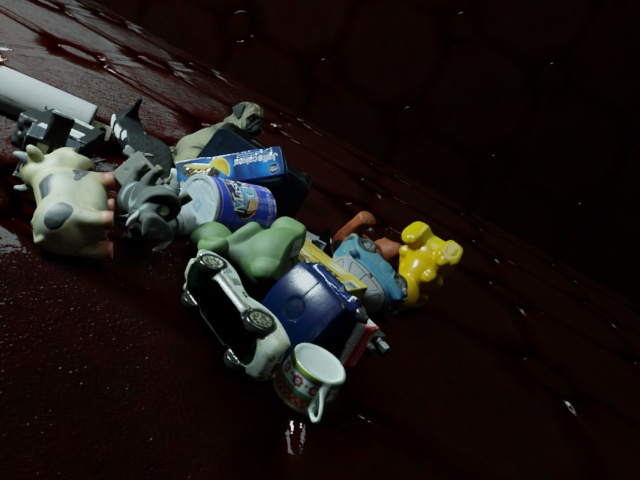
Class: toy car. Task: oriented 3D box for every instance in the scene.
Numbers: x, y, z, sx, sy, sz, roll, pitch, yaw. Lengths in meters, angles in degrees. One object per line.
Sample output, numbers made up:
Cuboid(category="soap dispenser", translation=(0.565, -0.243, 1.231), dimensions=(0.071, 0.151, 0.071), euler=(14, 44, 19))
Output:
Cuboid(category="toy car", translation=(-0.111, 0.089, 0.668), dimensions=(0.056, 0.073, 0.202), euler=(4, 31, -47))
Cuboid(category="toy car", translation=(0.072, 0.077, 0.964), dimensions=(0.162, 0.109, 0.103), euler=(47, 46, 16))

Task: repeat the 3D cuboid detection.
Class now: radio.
Cuboid(category="radio", translation=(-0.136, -0.126, 1.088), dimensions=(0.229, 0.131, 0.073), euler=(33, 18, -11))

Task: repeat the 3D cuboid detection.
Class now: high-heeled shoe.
Cuboid(category="high-heeled shoe", translation=(-0.361, -0.163, 1.047), dimensions=(0.086, 0.145, 0.249), euler=(5, 58, -39))

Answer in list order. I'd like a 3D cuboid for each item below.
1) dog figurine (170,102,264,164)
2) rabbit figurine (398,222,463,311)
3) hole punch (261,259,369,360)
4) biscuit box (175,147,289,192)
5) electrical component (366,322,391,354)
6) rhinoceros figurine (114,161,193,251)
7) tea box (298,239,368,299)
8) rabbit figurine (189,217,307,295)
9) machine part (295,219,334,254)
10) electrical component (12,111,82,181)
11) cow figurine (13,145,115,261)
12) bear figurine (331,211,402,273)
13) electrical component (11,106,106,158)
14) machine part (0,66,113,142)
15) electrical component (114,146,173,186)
Cuboid(category="dog figurine", translation=(-0.228, -0.232, 1.182), dimensions=(0.172, 0.190, 0.121), euler=(7, 28, -46))
Cuboid(category="rabbit figurine", translation=(0.181, 0.072, 1.067), dimensions=(0.122, 0.173, 0.162), euler=(34, -26, 14))
Cuboid(category="hole punch", translation=(-0.019, 0.100, 0.725), dimensions=(0.092, 0.115, 0.142), euler=(0, 32, -42))
Cuboid(category="biscuit box", translation=(-0.162, -0.125, 1.003), dimensions=(0.203, 0.059, 0.062), euler=(-9, -13, 2))
Cuboid(category="electrical component", translation=(0.071, 0.149, 0.864), dimensions=(0.063, 0.021, 0.094), euler=(12, 25, -41))
Cuboid(category="rhinoceros figurine", translation=(-0.253, -0.050, 0.785), dimensions=(0.073, 0.112, 0.191), euler=(53, -12, -33))
Cuboid(category="tea box", translation=(-0.018, 0.060, 0.898), dimensions=(0.170, 0.068, 0.098), euler=(37, 19, 27))
Cuboid(category="rabbit figurine", translation=(-0.127, 0.028, 0.805), dimensions=(0.170, 0.121, 0.159), euler=(15, 21, 16))
Cuboid(category="machine part", translation=(-0.002, -0.003, 1.150), dimensions=(0.139, 0.039, 0.084), euler=(19, 29, -35))
Cuboid(category="electrical component", translation=(-0.392, -0.135, 0.782), dimensions=(0.075, 0.119, 0.048), euler=(18, 21, -25))
Cuboid(category="cow figurine", translation=(-0.334, -0.056, 0.701), dimensions=(0.127, 0.085, 0.195), euler=(2, 38, -24))
Cuboid(category="bear figurine", translation=(0.123, 0.025, 1.129), dimensions=(0.196, 0.132, 0.120), euler=(9, 64, -37))
Cuboid(category="electrical component", translation=(-0.442, -0.171, 0.905), dimensions=(0.115, 0.058, 0.134), euler=(23, 19, -11))
Cuboid(category="machine part", translation=(-0.504, -0.245, 0.982), dimensions=(0.243, 0.079, 0.079), euler=(21, 19, -21))
Cuboid(category="electrical component", translation=(-0.305, -0.112, 0.924), dimensions=(0.102, 0.078, 0.045), euler=(39, -8, 9))
